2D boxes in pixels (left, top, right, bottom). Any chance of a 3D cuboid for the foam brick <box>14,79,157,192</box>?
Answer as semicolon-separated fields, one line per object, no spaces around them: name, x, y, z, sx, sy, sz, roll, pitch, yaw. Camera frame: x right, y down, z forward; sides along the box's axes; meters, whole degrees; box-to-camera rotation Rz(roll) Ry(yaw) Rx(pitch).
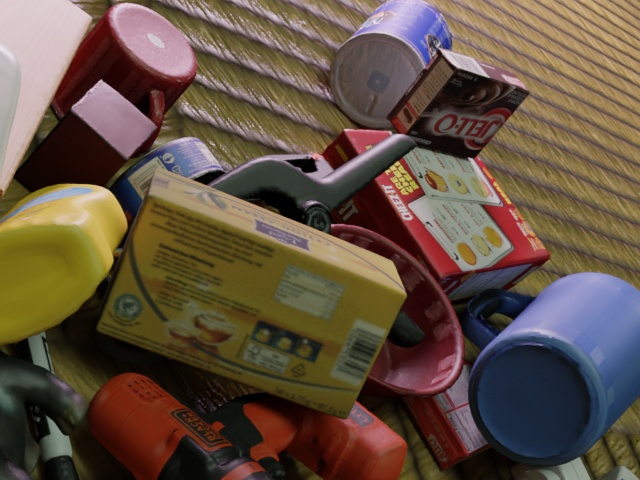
foam brick;-0.161;-0.061;0.732;0.051;0.078;0.053;43;32;-11

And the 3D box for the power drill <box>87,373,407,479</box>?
power drill;-0.022;0.137;0.642;0.185;0.057;0.187;36;16;27

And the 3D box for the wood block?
wood block;-0.226;-0.089;0.672;0.090;0.090;0.206;34;34;-21

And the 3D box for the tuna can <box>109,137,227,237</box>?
tuna can;-0.109;-0.034;0.758;0.034;0.086;0.086;53;32;12

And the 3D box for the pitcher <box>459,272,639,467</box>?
pitcher;0.201;0.104;0.913;0.242;0.149;0.145;-13;84;-64

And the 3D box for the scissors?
scissors;-0.067;0.068;0.721;0.201;0.016;0.096;26;44;-6

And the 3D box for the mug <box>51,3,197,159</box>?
mug;-0.144;-0.116;0.806;0.093;0.082;0.117;16;44;-40

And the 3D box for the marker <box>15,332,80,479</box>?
marker;-0.158;0.099;0.617;0.020;0.020;0.121;11;47;-44

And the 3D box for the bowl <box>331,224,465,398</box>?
bowl;0.035;0.067;0.842;0.162;0.055;0.162;26;39;-23

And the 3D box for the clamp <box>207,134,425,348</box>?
clamp;-0.005;0.001;0.764;0.209;0.036;0.164;-1;79;-35

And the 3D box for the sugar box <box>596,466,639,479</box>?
sugar box;0.259;0.274;0.904;0.093;0.048;0.176;49;33;1

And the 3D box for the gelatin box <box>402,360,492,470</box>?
gelatin box;0.113;0.144;0.885;0.089;0.030;0.073;-7;62;-54

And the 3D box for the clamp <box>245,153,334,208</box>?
clamp;-0.024;-0.039;0.872;0.120;0.039;0.171;26;26;22

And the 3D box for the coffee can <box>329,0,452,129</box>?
coffee can;0.078;-0.190;1.134;0.103;0.103;0.140;44;32;-7

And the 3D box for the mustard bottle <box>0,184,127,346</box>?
mustard bottle;-0.163;0.004;0.629;0.058;0.096;0.191;64;1;-13

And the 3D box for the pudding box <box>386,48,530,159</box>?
pudding box;0.132;-0.128;1.015;0.113;0.090;0.039;10;39;-41

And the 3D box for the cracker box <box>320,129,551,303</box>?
cracker box;0.105;-0.022;1.016;0.213;0.072;0.164;-7;58;-52
